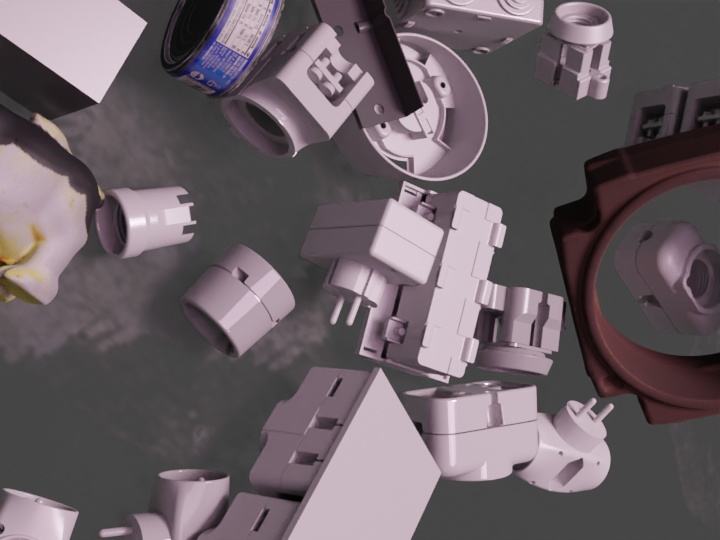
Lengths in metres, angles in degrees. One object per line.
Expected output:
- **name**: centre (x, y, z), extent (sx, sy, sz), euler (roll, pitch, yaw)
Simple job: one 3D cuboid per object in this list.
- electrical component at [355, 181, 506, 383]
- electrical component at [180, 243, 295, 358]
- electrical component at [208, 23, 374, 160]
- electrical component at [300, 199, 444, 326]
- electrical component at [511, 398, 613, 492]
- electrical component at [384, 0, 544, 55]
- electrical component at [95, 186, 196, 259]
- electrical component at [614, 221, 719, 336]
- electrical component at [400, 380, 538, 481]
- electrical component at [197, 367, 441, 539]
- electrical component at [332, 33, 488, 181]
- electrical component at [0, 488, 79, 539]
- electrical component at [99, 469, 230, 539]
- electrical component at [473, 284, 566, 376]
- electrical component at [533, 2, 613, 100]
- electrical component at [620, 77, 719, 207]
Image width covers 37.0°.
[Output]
- **electrical component**: centre (0.052, 0.009, 0.731), extent (0.079, 0.063, 0.121), euler (21, 78, -33)
- **electrical component**: centre (-0.075, 0.020, 0.650), extent (0.047, 0.055, 0.055), euler (-46, 114, -22)
- **electrical component**: centre (-0.045, -0.105, 0.648), extent (0.050, 0.089, 0.055), euler (48, 65, -25)
- **electrical component**: centre (0.000, 0.000, 0.683), extent (0.047, 0.083, 0.075), euler (29, 74, -31)
- **electrical component**: centre (0.156, 0.124, 0.800), extent (0.077, 0.043, 0.079), euler (19, 121, -33)
- **electrical component**: centre (0.067, -0.180, 0.714), extent (0.100, 0.100, 0.048), euler (5, 86, -19)
- **electrical component**: centre (-0.124, -0.029, 0.625), extent (0.046, 0.040, 0.040), euler (-12, 97, -40)
- **electrical component**: centre (0.261, 0.007, 0.877), extent (0.053, 0.059, 0.095), euler (-50, 116, -24)
- **electrical component**: centre (0.077, 0.113, 0.754), extent (0.095, 0.054, 0.059), euler (-3, 92, -35)
- **electrical component**: centre (-0.030, 0.161, 0.645), extent (0.186, 0.060, 0.105), euler (-59, 135, -35)
- **electrical component**: centre (0.030, -0.106, 0.715), extent (0.099, 0.064, 0.099), euler (0, 90, -34)
- **electrical component**: centre (-0.169, 0.167, 0.583), extent (0.079, 0.044, 0.077), euler (21, 78, -14)
- **electrical component**: centre (-0.115, 0.159, 0.628), extent (0.079, 0.043, 0.077), euler (3, 89, -35)
- **electrical component**: centre (0.112, 0.045, 0.777), extent (0.078, 0.058, 0.057), euler (14, 79, -34)
- **electrical component**: centre (0.162, -0.166, 0.804), extent (0.048, 0.066, 0.055), euler (-28, 139, -31)
- **electrical component**: centre (0.322, -0.098, 0.892), extent (0.186, 0.105, 0.060), euler (21, 78, -33)
